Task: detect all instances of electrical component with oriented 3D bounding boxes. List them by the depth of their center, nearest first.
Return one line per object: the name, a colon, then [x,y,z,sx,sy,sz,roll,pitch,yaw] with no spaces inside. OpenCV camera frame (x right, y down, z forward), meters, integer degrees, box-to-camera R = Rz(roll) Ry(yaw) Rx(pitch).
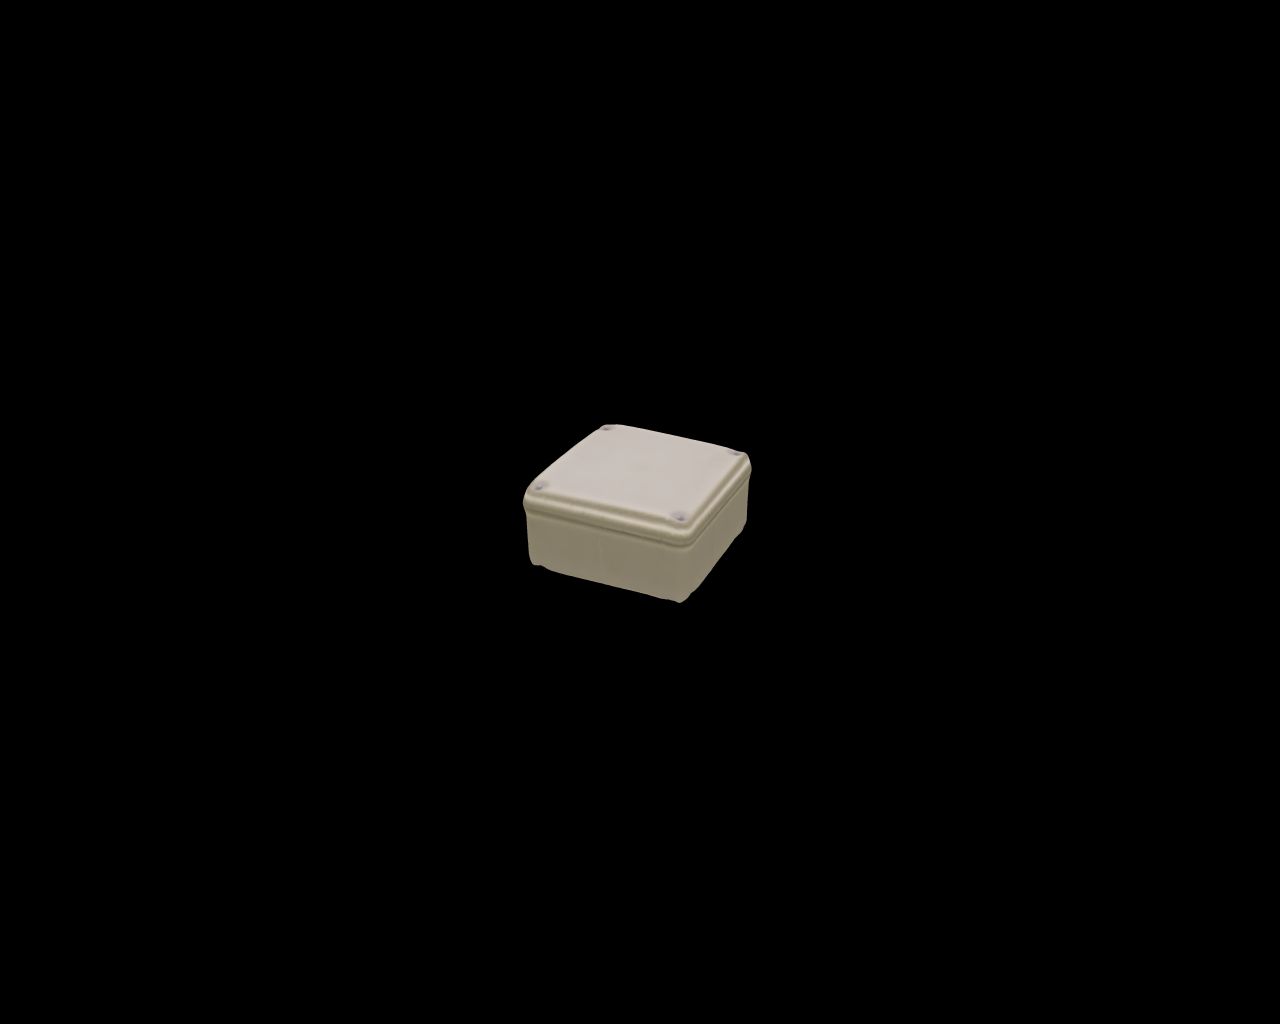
electrical component: [0.001,-0.003,0.650,0.109,0.056,0.109,13,32,22]
